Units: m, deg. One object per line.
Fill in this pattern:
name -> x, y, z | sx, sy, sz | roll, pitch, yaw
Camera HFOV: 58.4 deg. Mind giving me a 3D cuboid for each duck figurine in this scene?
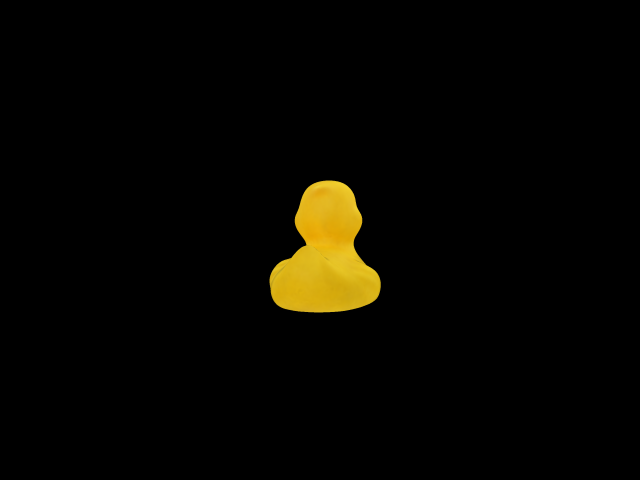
duck figurine -> 0.004, 0.001, 0.400 | 0.077, 0.086, 0.105 | 1, 5, 16
